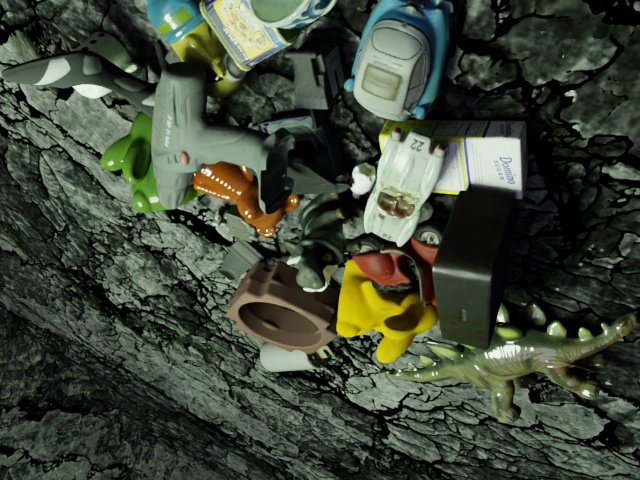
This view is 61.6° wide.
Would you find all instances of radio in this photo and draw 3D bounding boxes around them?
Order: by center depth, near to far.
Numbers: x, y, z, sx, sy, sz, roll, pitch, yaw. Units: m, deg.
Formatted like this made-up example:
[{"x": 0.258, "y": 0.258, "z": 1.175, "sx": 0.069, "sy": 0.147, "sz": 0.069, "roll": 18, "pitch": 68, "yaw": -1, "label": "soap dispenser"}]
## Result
[{"x": 0.208, "y": 0.045, "z": 0.718, "sx": 0.073, "sy": 0.131, "sz": 0.229, "roll": 13, "pitch": 153, "yaw": 22, "label": "radio"}]

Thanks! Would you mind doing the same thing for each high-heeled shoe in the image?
[{"x": -0.309, "y": -0.204, "z": 0.786, "sx": 0.086, "sy": 0.249, "sz": 0.145, "roll": 30, "pitch": 132, "yaw": 56, "label": "high-heeled shoe"}]

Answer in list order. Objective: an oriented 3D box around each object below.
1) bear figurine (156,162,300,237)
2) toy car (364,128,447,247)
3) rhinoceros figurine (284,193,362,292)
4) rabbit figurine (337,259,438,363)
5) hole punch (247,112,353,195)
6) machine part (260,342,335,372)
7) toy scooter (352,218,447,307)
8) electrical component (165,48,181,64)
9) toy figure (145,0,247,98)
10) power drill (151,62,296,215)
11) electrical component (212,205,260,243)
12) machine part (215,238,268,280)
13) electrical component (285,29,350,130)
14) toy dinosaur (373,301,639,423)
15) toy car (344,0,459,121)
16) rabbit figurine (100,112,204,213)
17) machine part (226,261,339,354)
[{"x": -0.140, "y": -0.079, "z": 0.868, "sx": 0.196, "sy": 0.132, "sz": 0.120, "roll": 45, "pitch": 120, "yaw": -6, "label": "bear figurine"}, {"x": 0.105, "y": -0.064, "z": 0.689, "sx": 0.074, "sy": 0.056, "sz": 0.201, "roll": 23, "pitch": 148, "yaw": 8, "label": "toy car"}, {"x": -0.002, "y": -0.002, "z": 0.809, "sx": 0.112, "sy": 0.190, "sz": 0.073, "roll": -20, "pitch": 121, "yaw": 15, "label": "rhinoceros figurine"}, {"x": 0.119, "y": 0.115, "z": 0.900, "sx": 0.173, "sy": 0.162, "sz": 0.121, "roll": 6, "pitch": 125, "yaw": 6, "label": "rabbit figurine"}, {"x": -0.029, "y": -0.122, "z": 0.789, "sx": 0.142, "sy": 0.092, "sz": 0.115, "roll": -3, "pitch": 158, "yaw": 34, "label": "hole punch"}, {"x": -0.059, "y": 0.257, "z": 1.222, "sx": 0.243, "sy": 0.079, "sz": 0.079, "roll": -18, "pitch": 120, "yaw": 47, "label": "machine part"}, {"x": 0.133, "y": 0.043, "z": 0.820, "sx": 0.184, "sy": 0.075, "sz": 0.135, "roll": -10, "pitch": 104, "yaw": 45, "label": "toy scooter"}, {"x": -0.197, "y": -0.268, "z": 0.784, "sx": 0.094, "sy": 0.021, "sz": 0.063, "roll": 45, "pitch": 142, "yaw": -16, "label": "electrical component"}, {"x": -0.165, "y": -0.273, "z": 0.710, "sx": 0.089, "sy": 0.082, "sz": 0.180, "roll": -2, "pitch": 136, "yaw": 52, "label": "toy figure"}, {"x": -0.137, "y": -0.108, "z": 0.723, "sx": 0.207, "sy": 0.086, "sz": 0.231, "roll": 27, "pitch": 131, "yaw": 22, "label": "power drill"}, {"x": -0.153, "y": -0.029, "z": 0.997, "sx": 0.102, "sy": 0.045, "sz": 0.078, "roll": 24, "pitch": 140, "yaw": 11, "label": "electrical component"}, {"x": -0.161, "y": 0.043, "z": 1.090, "sx": 0.084, "sy": 0.039, "sz": 0.139, "roll": 37, "pitch": 141, "yaw": -14, "label": "machine part"}, {"x": 0.002, "y": -0.196, "z": 0.679, "sx": 0.048, "sy": 0.075, "sz": 0.119, "roll": 10, "pitch": 133, "yaw": 28, "label": "electrical component"}, {"x": 0.286, "y": 0.194, "z": 0.893, "sx": 0.198, "sy": 0.105, "sz": 0.471, "roll": 48, "pitch": 132, "yaw": -7, "label": "toy dinosaur"}, {"x": 0.087, "y": -0.192, "z": 0.601, "sx": 0.109, "sy": 0.103, "sz": 0.161, "roll": 25, "pitch": 144, "yaw": 8, "label": "toy car"}, {"x": -0.284, "y": -0.143, "z": 0.902, "sx": 0.121, "sy": 0.159, "sz": 0.170, "roll": 22, "pitch": 127, "yaw": 30, "label": "rabbit figurine"}, {"x": -0.068, "y": 0.134, "z": 1.057, "sx": 0.201, "sy": 0.087, "sz": 0.201, "roll": 28, "pitch": 144, "yaw": -11, "label": "machine part"}]
